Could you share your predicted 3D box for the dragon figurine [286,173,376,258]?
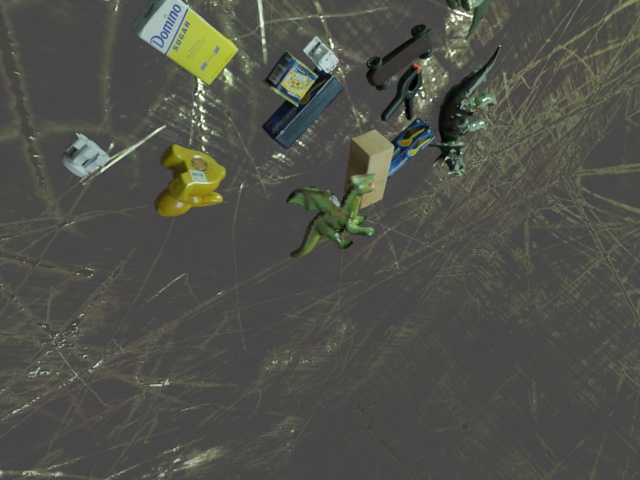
[{"bbox_3d":[0.005,-0.075,1.495,0.406,0.125,0.239,-26,-54,28],"label":"dragon figurine"}]
